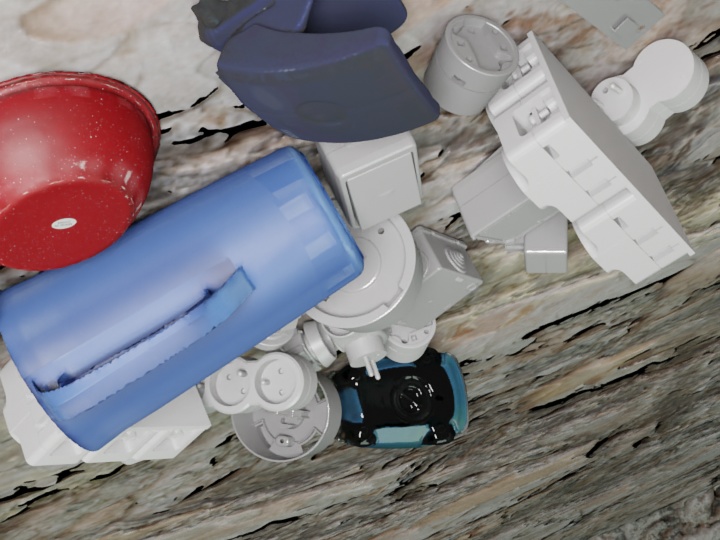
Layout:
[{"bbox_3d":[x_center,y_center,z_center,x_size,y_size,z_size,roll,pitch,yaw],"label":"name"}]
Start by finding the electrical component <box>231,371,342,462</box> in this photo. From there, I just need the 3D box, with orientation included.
[{"bbox_3d":[-0.071,0.142,1.081,0.099,0.099,0.064,-36,158,18],"label":"electrical component"}]

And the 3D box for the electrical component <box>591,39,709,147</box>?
[{"bbox_3d":[0.214,-0.135,0.885,0.138,0.052,0.074,-40,151,24],"label":"electrical component"}]

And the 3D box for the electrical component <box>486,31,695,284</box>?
[{"bbox_3d":[0.169,-0.079,0.820,0.060,0.105,0.186,-35,131,23],"label":"electrical component"}]

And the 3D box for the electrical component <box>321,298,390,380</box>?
[{"bbox_3d":[0.001,0.067,1.021,0.044,0.079,0.077,-25,158,13],"label":"electrical component"}]

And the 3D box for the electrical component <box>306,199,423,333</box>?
[{"bbox_3d":[0.000,0.000,0.879,0.108,0.108,0.060,-31,160,8],"label":"electrical component"}]

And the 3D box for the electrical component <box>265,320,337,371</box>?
[{"bbox_3d":[-0.056,0.078,1.031,0.055,0.048,0.066,-28,144,9],"label":"electrical component"}]

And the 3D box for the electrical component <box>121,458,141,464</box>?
[{"bbox_3d":[-0.207,0.142,0.996,0.078,0.058,0.057,-19,155,-16],"label":"electrical component"}]

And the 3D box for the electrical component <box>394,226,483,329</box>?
[{"bbox_3d":[0.056,0.011,1.009,0.100,0.048,0.100,-39,151,23],"label":"electrical component"}]

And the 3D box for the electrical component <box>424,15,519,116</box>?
[{"bbox_3d":[0.076,-0.141,0.748,0.055,0.055,0.047,-11,153,-29],"label":"electrical component"}]

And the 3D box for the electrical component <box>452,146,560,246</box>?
[{"bbox_3d":[0.127,-0.065,0.931,0.096,0.061,0.062,-35,154,33],"label":"electrical component"}]

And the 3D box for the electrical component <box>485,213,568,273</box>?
[{"bbox_3d":[0.156,-0.036,1.008,0.077,0.065,0.047,0,156,11],"label":"electrical component"}]

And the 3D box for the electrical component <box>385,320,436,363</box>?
[{"bbox_3d":[0.046,0.063,1.090,0.055,0.055,0.047,-19,157,-15],"label":"electrical component"}]

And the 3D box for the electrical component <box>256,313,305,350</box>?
[{"bbox_3d":[-0.078,0.038,0.941,0.066,0.048,0.055,-12,143,-27],"label":"electrical component"}]

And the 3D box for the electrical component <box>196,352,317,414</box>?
[{"bbox_3d":[-0.105,0.105,0.985,0.138,0.052,0.074,-5,173,16],"label":"electrical component"}]

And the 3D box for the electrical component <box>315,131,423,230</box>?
[{"bbox_3d":[0.007,-0.080,0.787,0.062,0.061,0.096,-25,154,-5],"label":"electrical component"}]

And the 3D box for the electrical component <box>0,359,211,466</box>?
[{"bbox_3d":[-0.212,0.109,0.895,0.150,0.089,0.062,8,138,-49],"label":"electrical component"}]
